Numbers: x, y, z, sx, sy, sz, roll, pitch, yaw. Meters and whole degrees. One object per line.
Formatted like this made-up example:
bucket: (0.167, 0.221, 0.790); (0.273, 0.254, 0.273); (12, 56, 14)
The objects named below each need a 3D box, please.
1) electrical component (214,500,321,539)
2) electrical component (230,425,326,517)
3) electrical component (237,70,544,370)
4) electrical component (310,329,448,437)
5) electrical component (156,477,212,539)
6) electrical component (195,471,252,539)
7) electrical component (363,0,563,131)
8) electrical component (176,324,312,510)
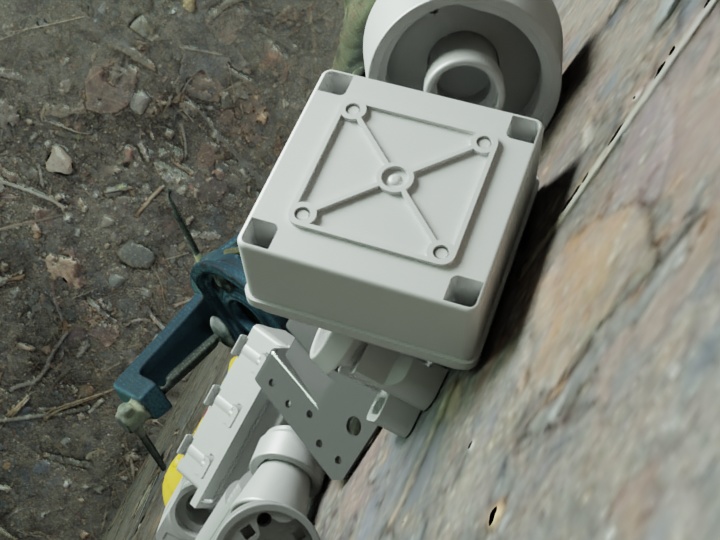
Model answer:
electrical component: (-0.048, 0.144, 0.545); (0.055, 0.055, 0.047); (-63, 4, -10)
electrical component: (-0.045, 0.124, 0.623); (0.045, 0.045, 0.055); (-54, 11, 46)
electrical component: (0.016, -0.024, 0.480); (0.056, 0.109, 0.108); (86, -156, -57)
electrical component: (0.013, 0.033, 0.522); (0.078, 0.057, 0.058); (-63, 8, -9)
electrical component: (-0.129, 0.192, 0.907); (0.089, 0.050, 0.055); (-60, 8, 12)
electrical component: (-0.069, 0.154, 0.675); (0.081, 0.043, 0.043); (-58, 9, 30)
electrical component: (0.054, -0.103, 0.559); (0.108, 0.108, 0.060); (-57, 15, 32)
electrical component: (-0.071, 0.104, 0.743); (0.079, 0.063, 0.121); (20, -79, -57)
